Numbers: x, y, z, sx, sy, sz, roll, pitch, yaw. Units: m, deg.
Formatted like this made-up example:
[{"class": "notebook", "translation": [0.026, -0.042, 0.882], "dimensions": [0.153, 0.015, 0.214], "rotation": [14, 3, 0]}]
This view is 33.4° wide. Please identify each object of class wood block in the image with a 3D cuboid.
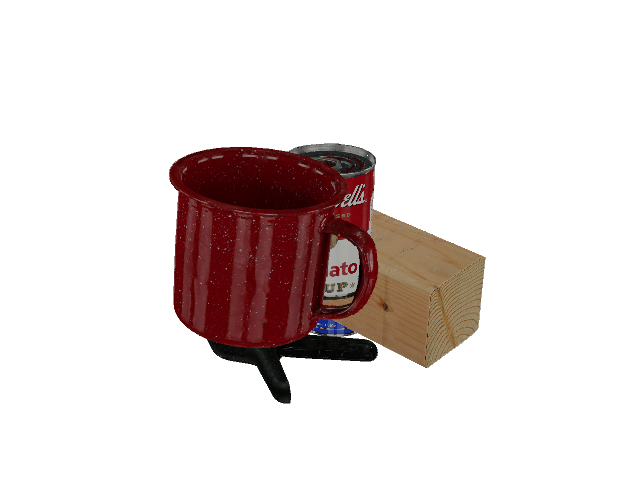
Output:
[{"class": "wood block", "translation": [0.051, 0.033, 1.070], "dimensions": [0.206, 0.091, 0.090], "rotation": [25, 39, 35]}]

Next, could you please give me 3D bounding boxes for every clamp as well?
[{"class": "clamp", "translation": [-0.062, 0.126, 1.221], "dimensions": [0.210, 0.036, 0.164], "rotation": [14, 21, 30]}]

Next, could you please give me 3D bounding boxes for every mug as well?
[{"class": "mug", "translation": [-0.025, 0.007, 0.564], "dimensions": [0.117, 0.081, 0.093], "rotation": [15, 25, 18]}]

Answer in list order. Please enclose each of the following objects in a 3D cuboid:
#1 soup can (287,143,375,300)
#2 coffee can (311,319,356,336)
[{"class": "soup can", "translation": [0.005, -0.015, 0.805], "dimensions": [0.068, 0.102, 0.068], "rotation": [1, 24, -1]}, {"class": "coffee can", "translation": [0.019, 0.047, 1.473], "dimensions": [0.103, 0.140, 0.103], "rotation": [2, 24, -1]}]
